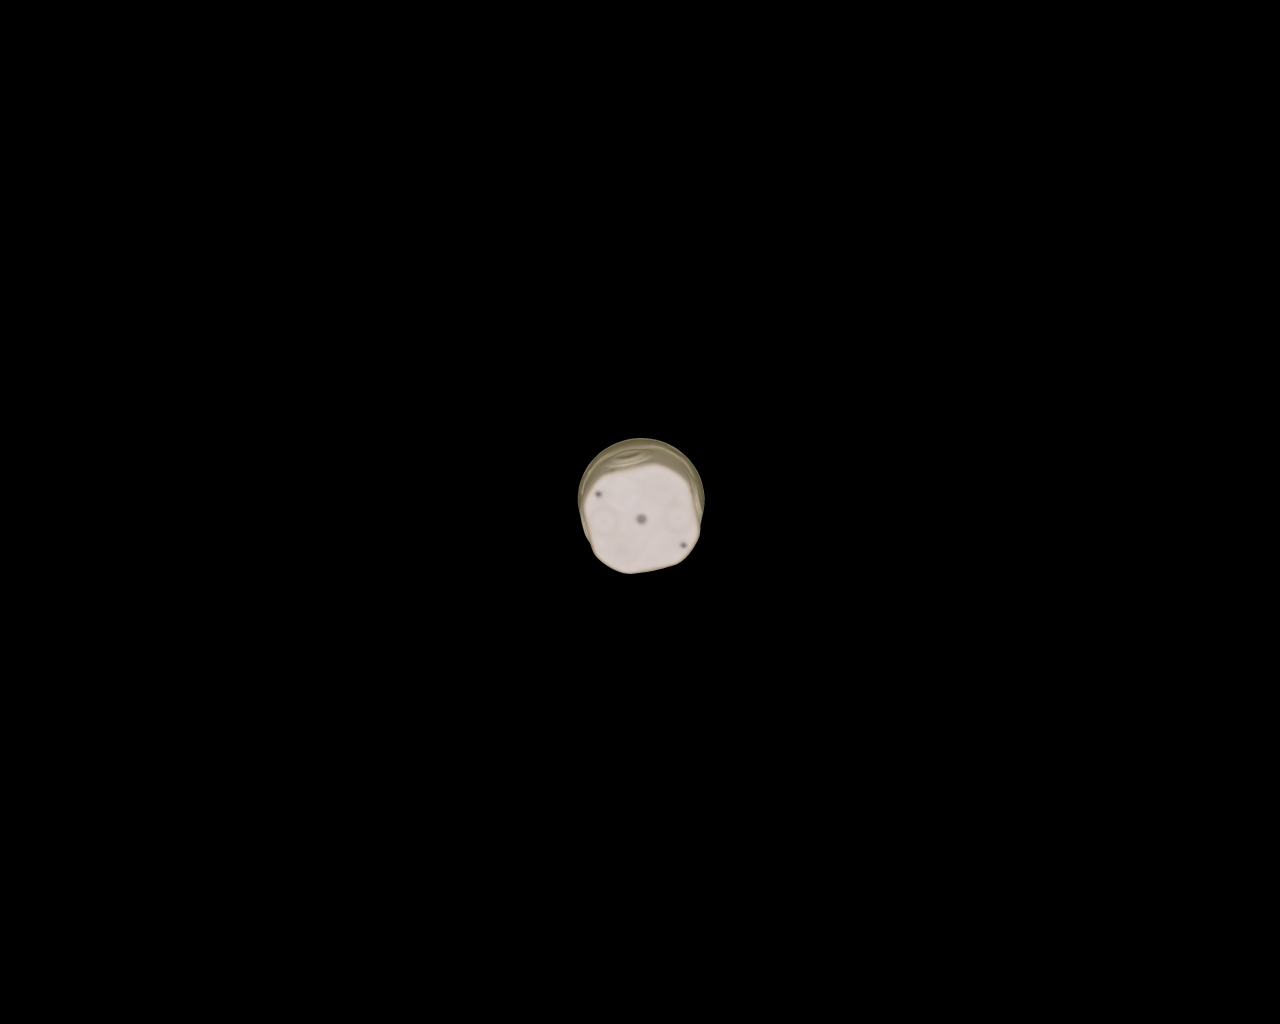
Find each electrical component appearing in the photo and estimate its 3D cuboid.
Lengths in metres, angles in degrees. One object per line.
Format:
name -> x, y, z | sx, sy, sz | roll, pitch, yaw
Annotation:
electrical component -> 0.001, -0.003, 0.650 | 0.080, 0.080, 0.051 | 0, 16, 0
